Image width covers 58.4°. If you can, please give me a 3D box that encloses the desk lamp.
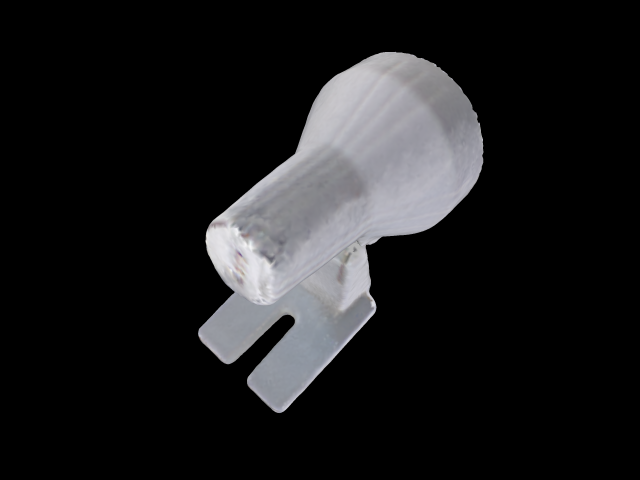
[{"bbox_3d":[0.004,0.001,0.400,0.117,0.213,0.203,38,71,17],"label":"desk lamp"}]
